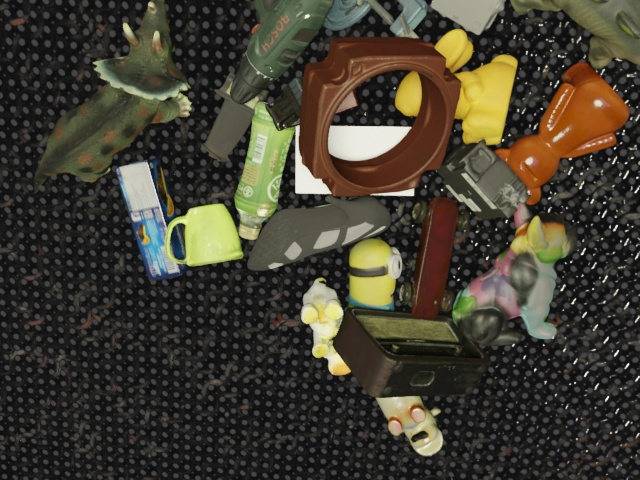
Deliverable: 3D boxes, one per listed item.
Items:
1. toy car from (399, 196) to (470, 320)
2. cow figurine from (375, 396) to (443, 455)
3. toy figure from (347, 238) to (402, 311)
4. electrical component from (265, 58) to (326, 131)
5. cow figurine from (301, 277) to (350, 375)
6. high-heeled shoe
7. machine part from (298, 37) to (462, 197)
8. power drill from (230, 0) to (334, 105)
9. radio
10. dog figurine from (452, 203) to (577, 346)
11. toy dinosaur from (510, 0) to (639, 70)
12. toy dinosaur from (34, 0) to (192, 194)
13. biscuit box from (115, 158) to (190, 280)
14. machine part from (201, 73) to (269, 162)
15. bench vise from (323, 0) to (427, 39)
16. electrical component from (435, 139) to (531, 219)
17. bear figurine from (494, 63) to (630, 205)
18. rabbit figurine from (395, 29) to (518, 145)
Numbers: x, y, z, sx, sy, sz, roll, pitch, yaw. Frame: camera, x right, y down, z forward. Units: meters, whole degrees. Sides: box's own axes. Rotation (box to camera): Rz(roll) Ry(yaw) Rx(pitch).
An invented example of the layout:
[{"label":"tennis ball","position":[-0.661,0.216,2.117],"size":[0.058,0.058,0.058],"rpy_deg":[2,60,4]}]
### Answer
[{"label":"toy car","position":[0.186,0.029,0.886],"size":[0.089,0.053,0.202],"rpy_deg":[9,92,-11]},{"label":"cow figurine","position":[0.146,0.285,0.937],"size":[0.085,0.127,0.195],"rpy_deg":[-33,85,10]},{"label":"toy figure","position":[0.084,0.086,0.900],"size":[0.089,0.082,0.180],"rpy_deg":[3,113,-19]},{"label":"electrical component","position":[-0.014,-0.208,0.769],"size":[0.119,0.075,0.047],"rpy_deg":[-27,91,37]},{"label":"cow figurine","position":[0.015,0.151,0.928],"size":[0.068,0.098,0.167],"rpy_deg":[-14,121,4]},{"label":"high-heeled shoe","position":[-0.002,-0.003,0.914],"size":[0.145,0.086,0.249],"rpy_deg":[21,137,-41]},{"label":"machine part","position":[0.078,-0.162,0.728],"size":[0.201,0.087,0.200],"rpy_deg":[-5,129,-16]},{"label":"power drill","position":[-0.090,-0.338,0.782],"size":[0.232,0.086,0.207],"rpy_deg":[-26,73,44]},{"label":"radio","position":[0.147,0.177,0.846],"size":[0.229,0.131,0.073],"rpy_deg":[7,115,-30]},{"label":"dog figurine","position":[0.299,0.046,0.841],"size":[0.192,0.108,0.219],"rpy_deg":[-8,118,3]},{"label":"toy dinosaur","position":[0.349,-0.357,0.723],"size":[0.471,0.198,0.105],"rpy_deg":[34,100,-6]},{"label":"toy dinosaur","position":[-0.334,-0.175,0.818],"size":[0.405,0.192,0.131],"rpy_deg":[-41,95,11]},{"label":"biscuit box","position":[-0.280,-0.035,0.912],"size":[0.059,0.063,0.202],"rpy_deg":[-12,102,6]},{"label":"machine part","position":[-0.146,-0.196,0.879],"size":[0.084,0.039,0.138],"rpy_deg":[25,102,-10]},{"label":"bench vise","position":[0.075,-0.374,0.762],"size":[0.223,0.129,0.241],"rpy_deg":[-43,71,19]},{"label":"electrical component","position":[0.242,-0.091,0.822],"size":[0.058,0.134,0.115],"rpy_deg":[-42,98,-3]},{"label":"bear figurine","position":[0.364,-0.158,0.825],"size":[0.120,0.132,0.196],"rpy_deg":[42,120,-5]},{"label":"rabbit figurine","position":[0.200,-0.228,0.810],"size":[0.173,0.122,0.162],"rpy_deg":[9,101,21]}]
